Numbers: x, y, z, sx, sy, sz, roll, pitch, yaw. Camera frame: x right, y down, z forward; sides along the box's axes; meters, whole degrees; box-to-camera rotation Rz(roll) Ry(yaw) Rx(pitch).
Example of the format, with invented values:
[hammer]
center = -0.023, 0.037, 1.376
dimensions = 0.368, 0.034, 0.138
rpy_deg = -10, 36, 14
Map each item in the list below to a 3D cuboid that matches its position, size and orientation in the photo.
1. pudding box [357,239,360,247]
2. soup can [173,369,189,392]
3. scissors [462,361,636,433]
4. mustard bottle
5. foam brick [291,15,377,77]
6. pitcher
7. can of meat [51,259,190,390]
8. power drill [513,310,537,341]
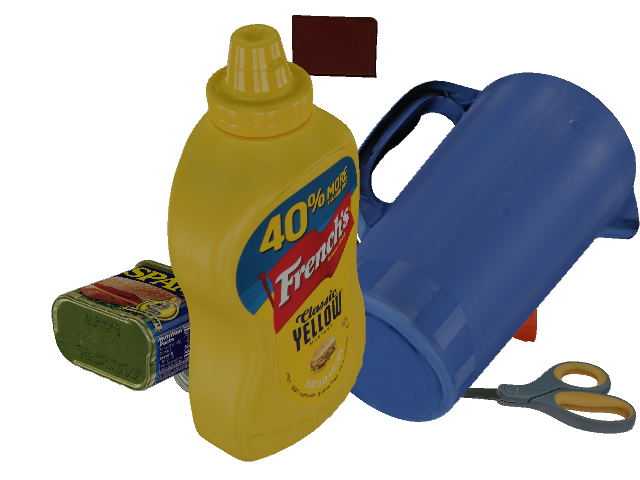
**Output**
[pudding box]
center = -0.026, 0.008, 0.931
dimensions = 0.113, 0.039, 0.090
rpy_deg = -1, 28, -12
[soup can]
center = -0.107, 0.124, 1.167
dimensions = 0.069, 0.068, 0.102
rpy_deg = 0, 8, 44
[scissors]
center = 0.172, 0.125, 0.930
dimensions = 0.202, 0.016, 0.096
rpy_deg = 12, 29, 8
[mustard bottle]
center = -0.021, -0.001, 0.451
dimensions = 0.058, 0.192, 0.096
rpy_deg = 26, 46, 32
[foam brick]
center = 0.012, -0.177, 0.973
dimensions = 0.078, 0.051, 0.053
rpy_deg = 2, 16, -1
[pitcher]
center = 0.093, -0.003, 0.717
dimensions = 0.149, 0.145, 0.242
rpy_deg = 4, 40, 44
[can of meat]
center = -0.123, 0.058, 0.741
dimensions = 0.102, 0.057, 0.083
rpy_deg = 15, 23, 34
[power drill]
center = 0.145, 0.085, 1.208
dimensions = 0.187, 0.057, 0.184
rpy_deg = -3, 27, -1
